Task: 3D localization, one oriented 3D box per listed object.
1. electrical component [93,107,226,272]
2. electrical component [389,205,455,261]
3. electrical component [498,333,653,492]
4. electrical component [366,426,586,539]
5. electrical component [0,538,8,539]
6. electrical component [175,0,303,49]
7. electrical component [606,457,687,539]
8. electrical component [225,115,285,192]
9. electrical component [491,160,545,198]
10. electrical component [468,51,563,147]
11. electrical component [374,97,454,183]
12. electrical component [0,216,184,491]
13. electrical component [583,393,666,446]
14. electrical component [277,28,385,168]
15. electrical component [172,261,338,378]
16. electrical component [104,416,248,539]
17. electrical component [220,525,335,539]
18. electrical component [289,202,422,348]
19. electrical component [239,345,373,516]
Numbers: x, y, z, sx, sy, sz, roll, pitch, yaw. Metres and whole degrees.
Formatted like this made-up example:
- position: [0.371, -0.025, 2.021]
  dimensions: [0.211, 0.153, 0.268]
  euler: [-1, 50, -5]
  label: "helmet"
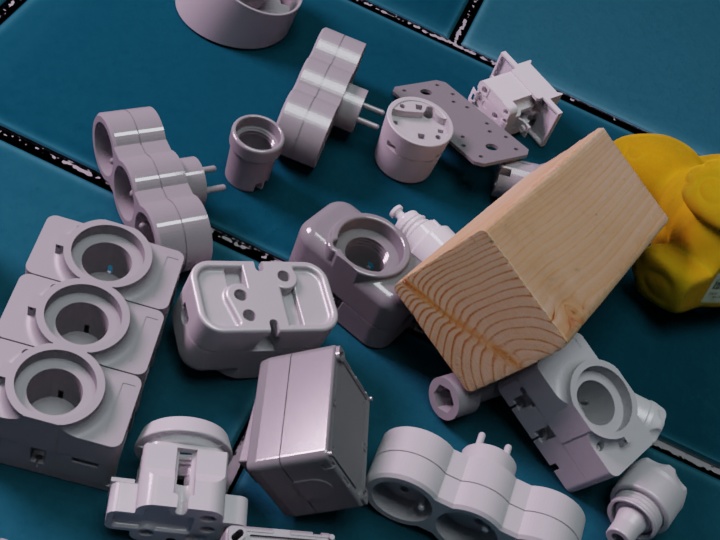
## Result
- position: [-0.132, -0.060, 0.764]
  dimensions: [0.074, 0.052, 0.138]
  euler: [-13, 57, -29]
  label: "electrical component"
- position: [0.052, -0.018, 0.805]
  dimensions: [0.040, 0.040, 0.078]
  euler: [-28, 66, -35]
  label: "electrical component"
- position: [0.146, 0.094, 0.721]
  dimensions: [0.050, 0.056, 0.089]
  euler: [-30, 84, -36]
  label: "electrical component"
- position: [0.077, 0.135, 0.680]
  dimensions: [0.138, 0.052, 0.073]
  euler: [25, 48, 2]
  label: "electrical component"
- position: [-0.213, 0.155, 0.571]
  dimensions: [0.061, 0.035, 0.035]
  euler: [16, 49, -4]
  label: "electrical component"
- position: [-0.101, -0.237, 0.928]
  dimensions: [0.099, 0.064, 0.099]
  euler: [19, 50, -23]
  label: "electrical component"
- position: [0.184, 0.157, 0.707]
  dimensions: [0.043, 0.043, 0.062]
  euler: [40, 51, 14]
  label: "electrical component"
- position: [-0.081, -0.087, 0.809]
  dimensions: [0.040, 0.046, 0.040]
  euler: [10, 50, -12]
  label: "electrical component"
- position: [0.134, -0.071, 0.879]
  dimensions: [0.046, 0.040, 0.040]
  euler: [15, 48, 1]
  label: "electrical component"
- position: [0.133, -0.146, 0.938]
  dimensions: [0.064, 0.042, 0.081]
  euler: [-22, 62, -31]
  label: "electrical component"
- position: [0.042, -0.103, 0.866]
  dimensions: [0.055, 0.047, 0.055]
  euler: [10, 50, -12]
  label: "electrical component"
- position: [-0.172, 0.045, 0.657]
  dimensions: [0.089, 0.061, 0.150]
  euler: [17, 49, -7]
  label: "electrical component"
- position: [0.182, 0.100, 0.759]
  dimensions: [0.061, 0.035, 0.035]
  euler: [27, 48, 6]
  label: "electrical component"
- position: [-0.016, -0.134, 0.867]
  dimensions: [0.074, 0.052, 0.138]
  euler: [22, 48, -2]
  label: "electrical component"
- position: [-0.071, 0.032, 0.701]
  dimensions: [0.095, 0.059, 0.053]
  euler: [1, 55, -28]
  label: "electrical component"
- position: [-0.104, 0.122, 0.623]
  dimensions: [0.078, 0.058, 0.057]
  euler: [9, 53, -13]
  label: "electrical component"
- position: [-0.050, 0.195, 0.584]
  dimensions: [0.062, 0.061, 0.096]
  euler: [8, 58, -14]
  label: "electrical component"
- position: [0.000, 0.000, 0.758]
  dimensions: [0.095, 0.059, 0.054]
  euler: [39, 50, 13]
  label: "electrical component"
- position: [-0.032, 0.093, 0.658]
  dimensions: [0.061, 0.061, 0.096]
  euler: [-12, 46, 17]
  label: "electrical component"
